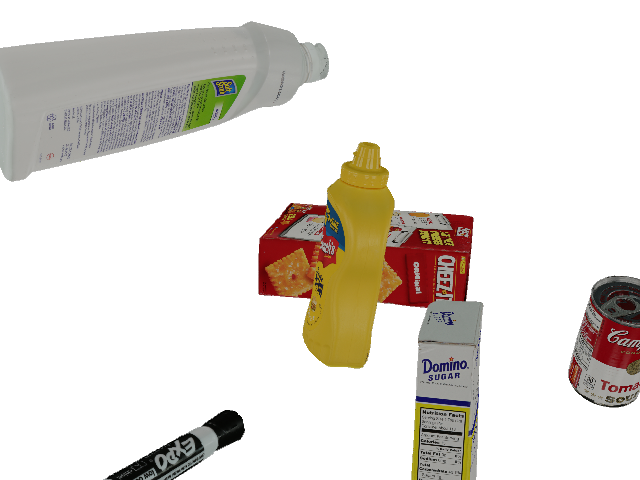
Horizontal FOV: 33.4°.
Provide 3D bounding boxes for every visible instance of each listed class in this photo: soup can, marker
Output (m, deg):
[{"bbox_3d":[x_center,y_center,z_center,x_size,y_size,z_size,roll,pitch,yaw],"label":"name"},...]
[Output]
[{"bbox_3d":[0.267,0.092,0.965,0.068,0.102,0.068,3,37,-3],"label":"soup can"},{"bbox_3d":[-0.079,0.116,0.560,0.020,0.020,0.120,0,12,32],"label":"marker"}]

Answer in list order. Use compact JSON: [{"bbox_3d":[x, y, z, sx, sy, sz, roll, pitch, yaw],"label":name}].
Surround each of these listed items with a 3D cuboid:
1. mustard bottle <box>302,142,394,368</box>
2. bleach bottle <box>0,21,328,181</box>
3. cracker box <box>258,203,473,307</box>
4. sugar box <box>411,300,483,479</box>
[{"bbox_3d":[0.027,0.008,0.933,0.058,0.192,0.096,6,19,-12],"label":"mustard bottle"},{"bbox_3d":[-0.114,-0.111,0.792,0.250,0.068,0.103,-12,-25,-23],"label":"bleach bottle"},{"bbox_3d":[0.053,0.016,1.147,0.214,0.072,0.164,5,15,9],"label":"cracker box"},{"bbox_3d":[0.089,0.139,0.757,0.048,0.176,0.093,1,14,11],"label":"sugar box"}]
